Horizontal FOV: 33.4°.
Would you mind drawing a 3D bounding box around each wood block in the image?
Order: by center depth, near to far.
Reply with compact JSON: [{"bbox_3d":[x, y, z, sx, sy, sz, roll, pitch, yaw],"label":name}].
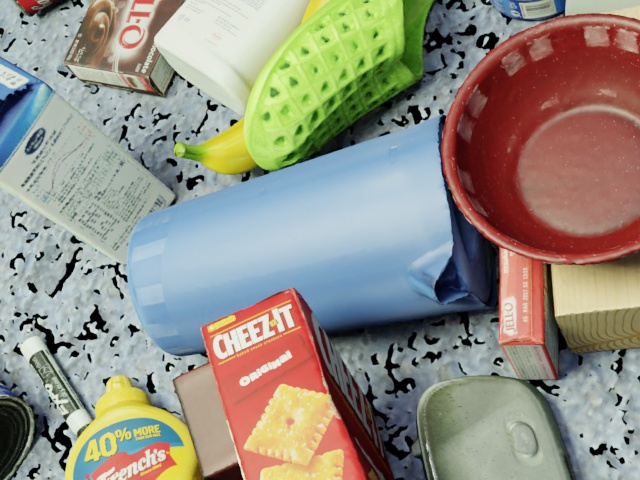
[{"bbox_3d":[0.197,-0.040,0.703,0.091,0.090,0.206,-8,67,17],"label":"wood block"}]

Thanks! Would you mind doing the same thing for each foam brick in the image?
[{"bbox_3d":[-0.061,0.127,0.751,0.051,0.053,0.078,-27,63,8],"label":"foam brick"}]

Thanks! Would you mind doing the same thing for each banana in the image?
[{"bbox_3d":[-0.030,-0.117,0.833,0.037,0.069,0.197,27,71,32],"label":"banana"}]

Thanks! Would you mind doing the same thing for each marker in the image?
[{"bbox_3d":[-0.196,0.123,0.823,0.020,0.020,0.121,-41,61,0],"label":"marker"}]

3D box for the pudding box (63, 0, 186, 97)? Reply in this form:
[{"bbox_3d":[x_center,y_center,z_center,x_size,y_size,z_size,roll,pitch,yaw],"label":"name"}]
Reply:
[{"bbox_3d":[-0.158,-0.185,0.925,0.090,0.039,0.113,12,74,24],"label":"pudding box"}]

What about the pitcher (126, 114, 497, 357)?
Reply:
[{"bbox_3d":[-0.005,0.001,0.751,0.243,0.149,0.145,-13,79,18],"label":"pitcher"}]

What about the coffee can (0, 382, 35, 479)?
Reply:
[{"bbox_3d":[-0.302,0.127,0.813,0.140,0.102,0.103,31,81,28],"label":"coffee can"}]

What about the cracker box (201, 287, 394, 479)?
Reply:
[{"bbox_3d":[0.013,0.158,0.622,0.072,0.164,0.214,-24,48,3],"label":"cracker box"}]

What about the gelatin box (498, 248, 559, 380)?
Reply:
[{"bbox_3d":[0.135,0.045,0.690,0.030,0.089,0.073,-3,68,19],"label":"gelatin box"}]

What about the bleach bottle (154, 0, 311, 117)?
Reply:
[{"bbox_3d":[-0.020,-0.226,0.879,0.103,0.068,0.250,35,82,29],"label":"bleach bottle"}]

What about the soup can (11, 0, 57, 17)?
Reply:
[{"bbox_3d":[-0.239,-0.258,0.970,0.102,0.068,0.068,-28,62,7],"label":"soup can"}]

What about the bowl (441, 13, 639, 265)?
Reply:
[{"bbox_3d":[0.157,-0.052,0.639,0.162,0.055,0.162,-8,66,18],"label":"bowl"}]

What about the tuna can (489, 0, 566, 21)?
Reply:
[{"bbox_3d":[0.165,-0.212,0.818,0.086,0.033,0.086,-8,66,18],"label":"tuna can"}]

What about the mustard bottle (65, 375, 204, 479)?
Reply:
[{"bbox_3d":[-0.125,0.173,0.739,0.096,0.058,0.192,-17,48,-4],"label":"mustard bottle"}]
